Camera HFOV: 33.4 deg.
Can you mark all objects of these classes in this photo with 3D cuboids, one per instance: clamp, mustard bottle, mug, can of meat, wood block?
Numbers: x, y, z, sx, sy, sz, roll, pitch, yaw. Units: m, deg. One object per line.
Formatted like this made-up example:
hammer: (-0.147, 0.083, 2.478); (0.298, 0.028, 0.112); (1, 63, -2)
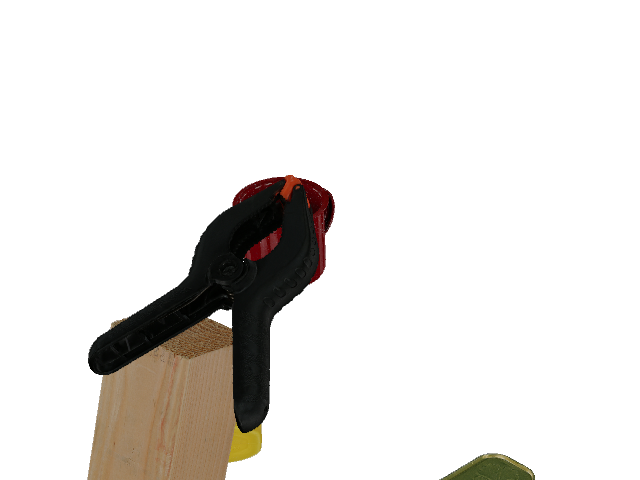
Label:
clamp: (-0.045, 0.035, 0.638); (0.120, 0.171, 0.039); (28, -24, 26)
mustard bottle: (-0.123, 0.199, 1.338); (0.096, 0.058, 0.191); (-2, 26, -3)
mug: (-0.029, -0.010, 1.056); (0.093, 0.081, 0.117); (23, 41, 34)
can of meat: (0.130, 0.240, 0.889); (0.101, 0.084, 0.058); (-21, 28, -35)
wood block: (-0.137, 0.173, 0.933); (0.090, 0.206, 0.090); (20, 18, 28)
